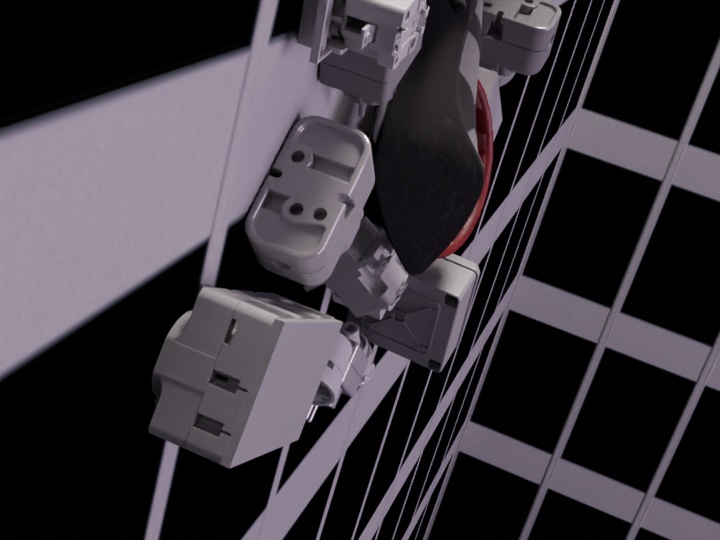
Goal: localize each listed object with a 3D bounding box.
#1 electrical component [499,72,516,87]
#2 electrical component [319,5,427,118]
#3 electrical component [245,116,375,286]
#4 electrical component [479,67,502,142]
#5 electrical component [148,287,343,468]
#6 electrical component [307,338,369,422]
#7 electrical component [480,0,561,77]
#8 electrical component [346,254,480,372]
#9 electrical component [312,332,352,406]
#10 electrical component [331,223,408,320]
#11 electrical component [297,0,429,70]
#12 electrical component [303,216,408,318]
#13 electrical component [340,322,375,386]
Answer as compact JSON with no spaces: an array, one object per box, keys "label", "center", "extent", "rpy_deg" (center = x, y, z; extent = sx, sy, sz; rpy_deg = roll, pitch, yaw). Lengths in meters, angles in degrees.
[{"label":"electrical component","center":[0.133,-0.220,1.110],"extent":[0.055,0.055,0.047],"rpy_deg":[-69,164,1]},{"label":"electrical component","center":[0.007,-0.135,0.711],"extent":[0.076,0.047,0.065],"rpy_deg":[96,19,-51]},{"label":"electrical component","center":[-0.030,-0.042,0.692],"extent":[0.059,0.054,0.095],"rpy_deg":[79,34,-69]},{"label":"electrical component","center":[0.091,-0.138,1.046],"extent":[0.150,0.062,0.089],"rpy_deg":[44,68,-77]},{"label":"electrical component","center":[-0.070,0.062,0.675],"extent":[0.150,0.062,0.089],"rpy_deg":[13,98,-78]},{"label":"electrical component","center":[-0.032,0.097,0.943],"extent":[0.083,0.047,0.075],"rpy_deg":[66,47,-74]},{"label":"electrical component","center":[0.130,-0.221,0.993],"extent":[0.053,0.095,0.059],"rpy_deg":[-57,163,-44]},{"label":"electrical component","center":[0.049,0.028,1.034],"extent":[0.056,0.109,0.108],"rpy_deg":[-53,161,-44]},{"label":"electrical component","center":[-0.037,0.075,0.867],"extent":[0.055,0.055,0.047],"rpy_deg":[93,18,-57]},{"label":"electrical component","center":[0.010,0.001,0.938],"extent":[0.089,0.056,0.050],"rpy_deg":[85,29,-65]},{"label":"electrical component","center":[0.003,-0.149,0.631],"extent":[0.081,0.064,0.042],"rpy_deg":[-54,162,-51]},{"label":"electrical component","center":[0.000,0.000,0.842],"extent":[0.081,0.063,0.042],"rpy_deg":[-24,-155,42]},{"label":"electrical component","center":[-0.010,0.077,1.016],"extent":[0.048,0.048,0.062],"rpy_deg":[-57,157,-44]}]
